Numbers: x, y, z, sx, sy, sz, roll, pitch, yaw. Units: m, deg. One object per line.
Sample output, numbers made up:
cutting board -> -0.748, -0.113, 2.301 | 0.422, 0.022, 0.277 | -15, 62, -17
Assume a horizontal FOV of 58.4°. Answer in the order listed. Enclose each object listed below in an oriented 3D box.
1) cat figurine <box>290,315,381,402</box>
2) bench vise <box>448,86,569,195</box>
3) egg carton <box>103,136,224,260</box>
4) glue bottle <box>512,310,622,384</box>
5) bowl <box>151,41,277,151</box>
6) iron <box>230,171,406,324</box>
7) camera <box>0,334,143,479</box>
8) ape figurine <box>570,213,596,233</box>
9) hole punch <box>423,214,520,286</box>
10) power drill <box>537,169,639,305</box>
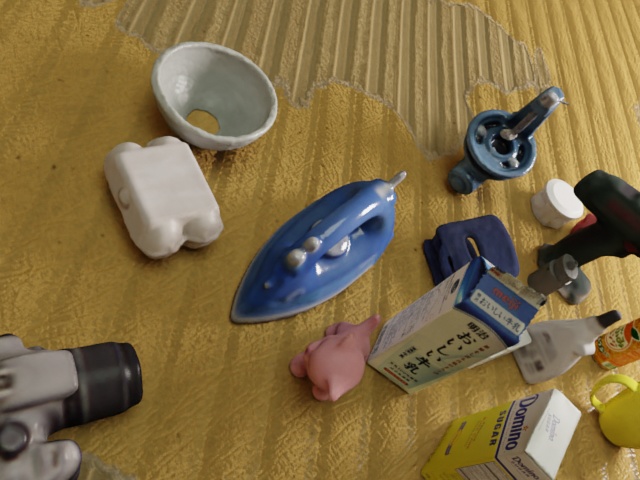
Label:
cat figurine -> 0.025, 0.128, 0.640 | 0.067, 0.117, 0.128 | 47, 51, 5
bench vise -> 0.309, -0.187, 0.919 | 0.121, 0.219, 0.207 | 33, 51, -6
egg carton -> -0.184, -0.052, 0.669 | 0.107, 0.069, 0.150 | -18, 71, -35
glue bottle -> 0.330, 0.133, 0.765 | 0.037, 0.173, 0.078 | -2, 62, -29
bowl -> -0.146, -0.179, 0.764 | 0.168, 0.074, 0.167 | 14, 56, -21
iron -> 0.006, 0.002, 0.691 | 0.118, 0.141, 0.259 | 48, 51, 5
camera -> -0.226, 0.146, 0.505 | 0.137, 0.100, 0.143 | -8, 65, -31
ape figurine -> 0.486, -0.017, 0.992 | 0.076, 0.092, 0.078 | 8, 58, -24
hole punch -> 0.216, 0.025, 0.823 | 0.101, 0.091, 0.108 | -1, 62, -28
power drill -> 0.451, 0.014, 0.879 | 0.076, 0.208, 0.229 | -31, 79, -38
